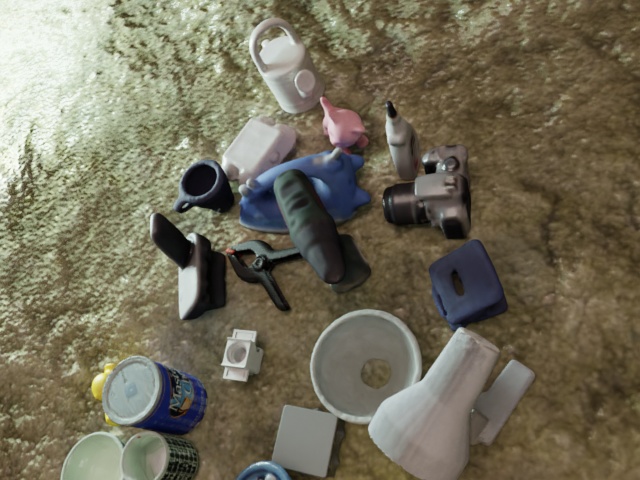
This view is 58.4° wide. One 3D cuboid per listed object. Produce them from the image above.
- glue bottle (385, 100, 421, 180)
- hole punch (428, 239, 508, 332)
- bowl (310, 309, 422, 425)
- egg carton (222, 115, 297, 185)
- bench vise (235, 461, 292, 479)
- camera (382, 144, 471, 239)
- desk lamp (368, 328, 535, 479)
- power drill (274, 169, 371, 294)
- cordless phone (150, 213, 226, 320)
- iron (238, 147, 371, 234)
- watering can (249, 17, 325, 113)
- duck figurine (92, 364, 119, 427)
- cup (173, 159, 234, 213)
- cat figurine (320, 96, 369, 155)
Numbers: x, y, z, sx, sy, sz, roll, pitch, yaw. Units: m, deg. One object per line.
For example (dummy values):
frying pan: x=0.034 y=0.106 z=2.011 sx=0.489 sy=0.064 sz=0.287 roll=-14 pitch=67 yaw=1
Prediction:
glue bottle: x=0.132 y=-0.172 z=0.943 sx=0.037 sy=0.173 sz=0.078 roll=-2 pitch=66 yaw=21
hole punch: x=0.215 y=0.069 z=0.846 sx=0.101 sy=0.091 sz=0.108 roll=-22 pitch=60 yaw=10
bowl: x=0.075 y=0.192 z=0.851 sx=0.167 sy=0.075 sz=0.167 roll=-8 pitch=63 yaw=17
egg carton: x=-0.116 y=-0.165 z=1.095 sx=0.107 sy=0.070 sz=0.150 roll=28 pitch=78 yaw=29
bench vise: x=-0.055 y=0.357 z=0.737 sx=0.206 sy=0.220 sz=0.121 roll=7 pitch=69 yaw=24
camera: x=0.172 y=-0.080 z=0.927 sx=0.136 sy=0.101 sz=0.143 roll=-3 pitch=65 yaw=20
desk lamp: x=0.171 y=0.203 z=0.727 sx=0.117 sy=0.214 sz=0.203 roll=32 pitch=80 yaw=30
power drill: x=0.008 y=0.003 z=0.887 sx=0.075 sy=0.209 sz=0.229 roll=-32 pitch=59 yaw=4
cordless phone: x=-0.241 y=0.045 z=0.977 sx=0.094 sy=0.185 sz=0.147 roll=-18 pitch=61 yaw=13
iron: x=-0.050 y=-0.089 z=0.992 sx=0.258 sy=0.142 sz=0.118 roll=-16 pitch=61 yaw=14
watering can: x=-0.062 y=-0.334 z=1.081 sx=0.172 sy=0.194 sz=0.101 roll=26 pitch=77 yaw=29
duck figurine: x=-0.352 y=0.261 z=0.976 sx=0.077 sy=0.086 sz=0.104 roll=-7 pitch=64 yaw=18
cup: x=-0.212 y=-0.081 z=1.078 sx=0.118 sy=0.095 sz=0.091 roll=-46 pitch=59 yaw=-4
cat figurine: x=0.038 y=-0.209 z=1.029 sx=0.067 sy=0.118 sz=0.127 roll=-34 pitch=59 yaw=3
